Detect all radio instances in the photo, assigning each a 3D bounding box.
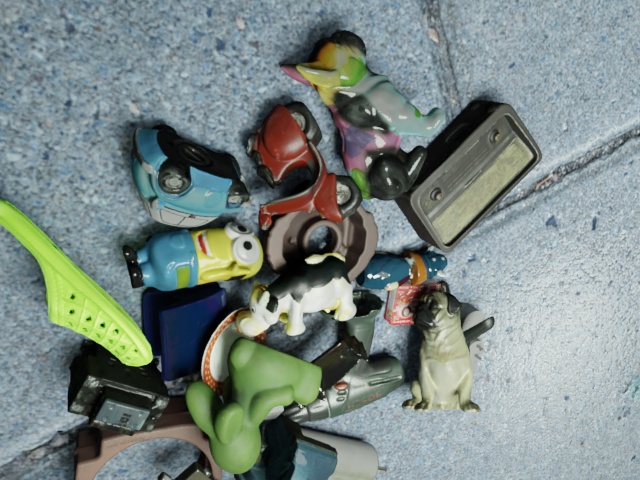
[{"bbox_3d":[0.230,-0.105,0.853,0.229,0.073,0.131,-45,119,-5],"label":"radio"}]

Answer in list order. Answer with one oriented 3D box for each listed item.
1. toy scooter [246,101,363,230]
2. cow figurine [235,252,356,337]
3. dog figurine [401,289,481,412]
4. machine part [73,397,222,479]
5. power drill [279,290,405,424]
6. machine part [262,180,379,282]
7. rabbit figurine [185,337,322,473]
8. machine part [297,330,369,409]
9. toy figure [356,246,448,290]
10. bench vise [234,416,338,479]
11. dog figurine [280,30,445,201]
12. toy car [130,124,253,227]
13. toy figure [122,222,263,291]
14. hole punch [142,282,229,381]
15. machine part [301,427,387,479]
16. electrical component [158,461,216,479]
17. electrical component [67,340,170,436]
[{"bbox_3d":[-0.041,-0.087,0.710,0.135,0.075,0.184,-31,78,-1],"label":"toy scooter"},{"bbox_3d":[-0.037,0.074,0.735,0.167,0.068,0.098,-12,110,-22],"label":"cow figurine"},{"bbox_3d":[0.200,0.187,0.901,0.121,0.172,0.190,2,73,-6],"label":"dog figurine"},{"bbox_3d":[-0.249,0.338,0.786,0.201,0.087,0.200,-2,107,-22],"label":"machine part"},{"bbox_3d":[0.030,0.192,0.864,0.232,0.086,0.207,-7,106,-19],"label":"power drill"},{"bbox_3d":[-0.002,-0.002,0.797,0.179,0.056,0.179,-8,111,-22],"label":"machine part"},{"bbox_3d":[-0.092,0.222,0.703,0.159,0.121,0.170,37,70,-55],"label":"rabbit figurine"},{"bbox_3d":[0.004,0.191,0.799,0.139,0.039,0.084,-36,106,7],"label":"machine part"},{"bbox_3d":[0.133,0.045,0.870,0.154,0.058,0.064,-5,88,-19],"label":"toy figure"},{"bbox_3d":[-0.061,0.368,0.744,0.129,0.224,0.240,25,94,-28],"label":"bench vise"},{"bbox_3d":[0.042,-0.169,0.735,0.219,0.109,0.191,21,101,-24],"label":"dog figurine"},{"bbox_3d":[-0.173,-0.069,0.682,0.161,0.109,0.103,18,123,-39],"label":"toy car"},{"bbox_3d":[-0.164,0.023,0.717,0.180,0.089,0.082,-11,84,-22],"label":"toy figure"},{"bbox_3d":[-0.180,0.122,0.744,0.116,0.092,0.142,-7,106,-26],"label":"hole punch"},{"bbox_3d":[0.013,0.370,0.917,0.243,0.079,0.079,22,97,-28],"label":"machine part"},{"bbox_3d":[-0.181,0.344,0.756,0.063,0.021,0.094,-41,118,-6],"label":"electrical component"},{"bbox_3d":[-0.263,0.194,0.703,0.115,0.134,0.058,25,96,-31],"label":"electrical component"}]
